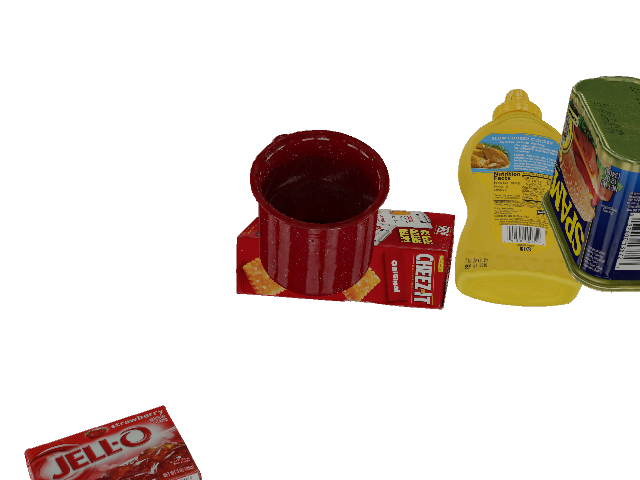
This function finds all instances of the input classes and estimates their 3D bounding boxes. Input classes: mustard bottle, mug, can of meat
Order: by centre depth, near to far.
[{"bbox_3d":[0.168,-0.035,0.608,0.057,0.084,0.102,0,37,-5],"label":"can of meat"},{"bbox_3d":[-0.008,-0.024,0.742,0.093,0.117,0.081,-20,-37,-19],"label":"mug"},{"bbox_3d":[0.159,-0.043,0.861,0.096,0.191,0.058,4,-30,3],"label":"mustard bottle"}]

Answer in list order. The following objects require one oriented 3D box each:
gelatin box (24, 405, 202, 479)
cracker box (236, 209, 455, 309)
[{"bbox_3d":[-0.120,0.137,0.620,0.089,0.030,0.073,-15,28,-19],"label":"gelatin box"},{"bbox_3d":[0.032,0.014,1.139,0.214,0.072,0.164,5,15,9],"label":"cracker box"}]
